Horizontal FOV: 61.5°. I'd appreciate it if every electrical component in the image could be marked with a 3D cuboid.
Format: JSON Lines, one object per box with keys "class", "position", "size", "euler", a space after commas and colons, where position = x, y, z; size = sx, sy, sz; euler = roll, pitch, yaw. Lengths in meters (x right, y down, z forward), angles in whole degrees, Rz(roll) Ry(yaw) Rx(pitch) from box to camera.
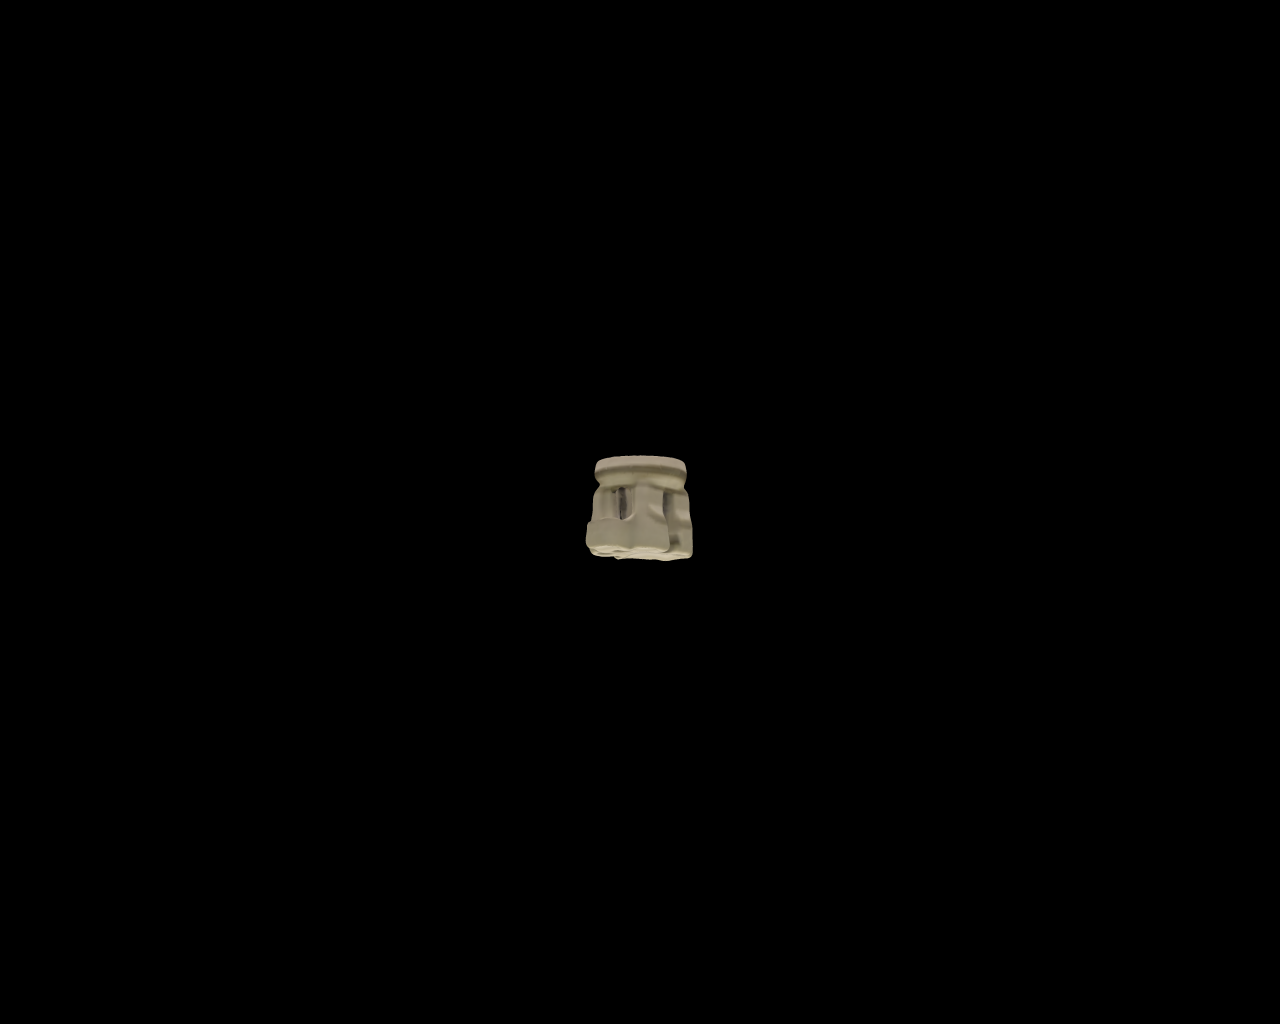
{"class": "electrical component", "position": [0.001, -0.003, 0.650], "size": [0.058, 0.057, 0.078], "euler": [-7, -11, 39]}
